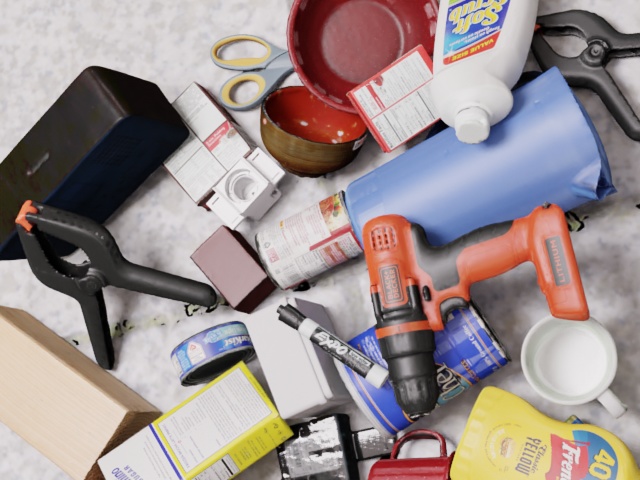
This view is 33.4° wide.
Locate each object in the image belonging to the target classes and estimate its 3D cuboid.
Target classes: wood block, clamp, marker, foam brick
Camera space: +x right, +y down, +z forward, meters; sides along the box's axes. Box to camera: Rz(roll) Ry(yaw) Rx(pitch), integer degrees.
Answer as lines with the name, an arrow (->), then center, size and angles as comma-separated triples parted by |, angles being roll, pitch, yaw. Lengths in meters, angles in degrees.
wood block -> -0.285, 0.162, 1.132 | 0.206, 0.090, 0.091 | 32, 90, 18
clamp -> -0.218, 0.034, 1.086 | 0.165, 0.210, 0.036 | -26, 30, 19
clamp -> 0.285, -0.187, 1.058 | 0.171, 0.039, 0.120 | 38, 86, 18
marker -> 0.010, 0.096, 0.985 | 0.121, 0.020, 0.020 | 33, 91, 14
foam brick -> -0.088, 0.031, 1.118 | 0.051, 0.053, 0.078 | -44, 73, 5

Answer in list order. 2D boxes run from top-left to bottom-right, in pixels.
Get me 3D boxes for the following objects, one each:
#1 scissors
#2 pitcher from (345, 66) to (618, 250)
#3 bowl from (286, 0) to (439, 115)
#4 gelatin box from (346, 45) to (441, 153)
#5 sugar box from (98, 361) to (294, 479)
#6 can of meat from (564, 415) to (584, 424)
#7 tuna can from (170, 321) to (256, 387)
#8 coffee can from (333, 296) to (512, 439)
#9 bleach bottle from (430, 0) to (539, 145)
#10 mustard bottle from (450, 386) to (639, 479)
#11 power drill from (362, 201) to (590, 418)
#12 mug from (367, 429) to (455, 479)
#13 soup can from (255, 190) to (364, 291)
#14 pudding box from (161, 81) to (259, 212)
scissors -> -0.026, -0.179, 1.152 | 0.202, 0.016, 0.096 | 9, 80, 14
pitcher -> 0.150, -0.063, 1.038 | 0.243, 0.149, 0.145 | -26, 91, 13
bowl -> 0.045, -0.209, 1.103 | 0.162, 0.055, 0.162 | 0, 94, -2
gelatin box -> 0.083, -0.140, 1.066 | 0.089, 0.030, 0.073 | -34, 96, 0
sugar box -> -0.123, 0.205, 1.050 | 0.176, 0.048, 0.093 | -36, 41, -7
can of meat -> 0.235, 0.226, 0.996 | 0.102, 0.057, 0.084 | -47, 70, 3
tuna can -> -0.109, 0.116, 1.092 | 0.086, 0.086, 0.034 | -29, 73, 9
coffee can -> 0.098, 0.111, 1.027 | 0.140, 0.102, 0.103 | -34, 74, 8
bleach bottle -> 0.160, -0.188, 1.013 | 0.103, 0.068, 0.250 | -7, 46, 20
mustard bottle -> 0.219, 0.207, 0.943 | 0.192, 0.058, 0.096 | 20, 79, 21
power drill -> 0.137, 0.053, 0.941 | 0.188, 0.057, 0.184 | -13, 81, 12
mug -> 0.093, 0.238, 1.020 | 0.082, 0.093, 0.117 | -6, 63, 19
soup can -> -0.007, 0.001, 1.092 | 0.102, 0.068, 0.068 | -26, 75, 10
pudding box -> -0.129, -0.102, 1.158 | 0.090, 0.039, 0.113 | -43, 70, 8
